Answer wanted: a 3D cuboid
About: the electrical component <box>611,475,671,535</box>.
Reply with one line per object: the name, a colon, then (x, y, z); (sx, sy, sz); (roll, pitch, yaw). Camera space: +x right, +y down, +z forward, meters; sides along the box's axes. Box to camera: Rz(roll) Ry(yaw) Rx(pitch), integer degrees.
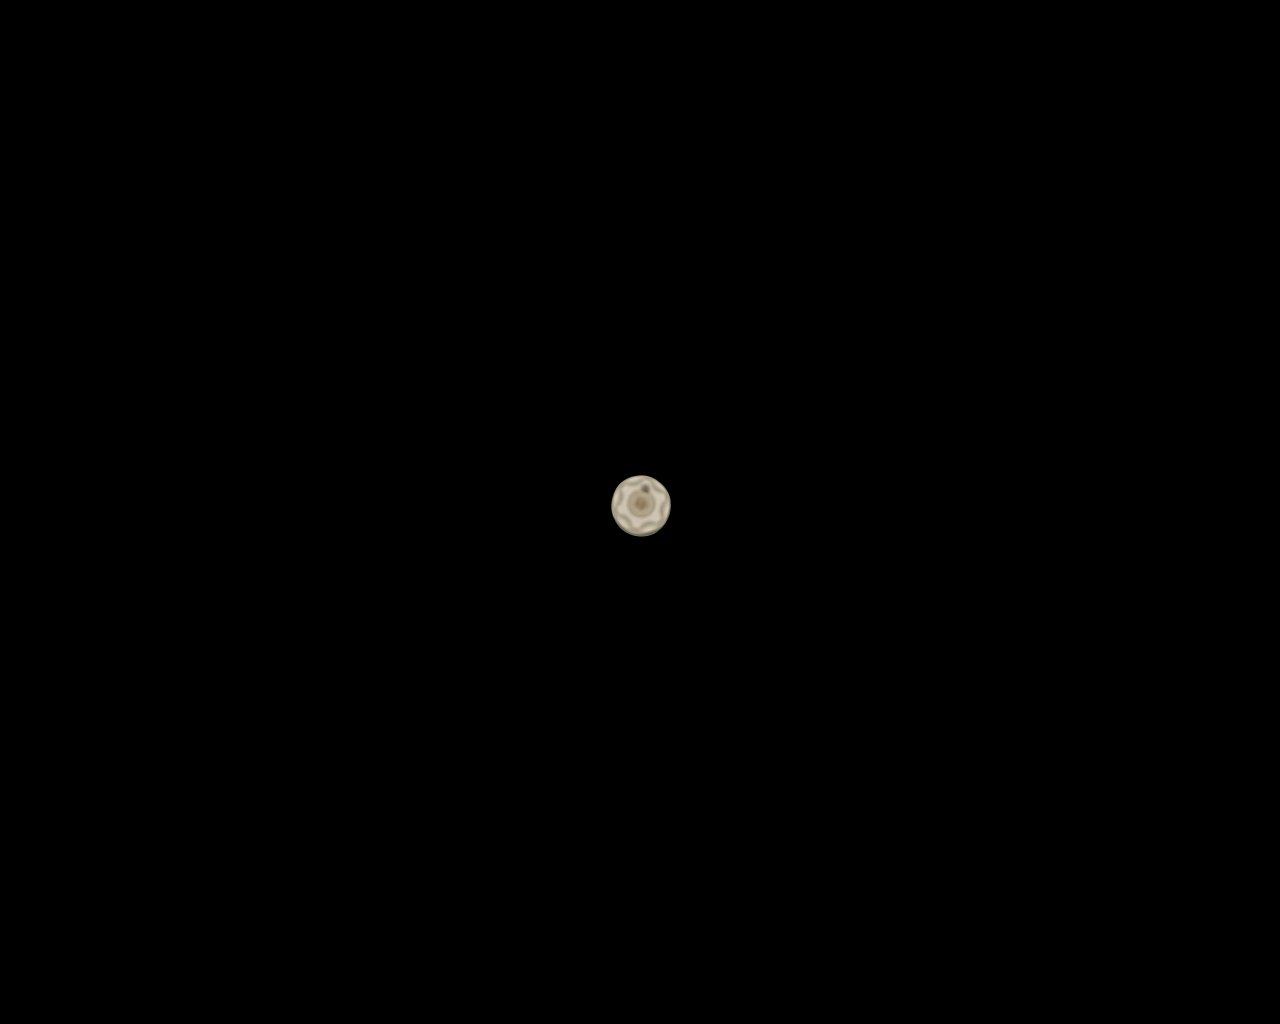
electrical component: (0.001, -0.003, 0.650); (0.035, 0.035, 0.061); (0, -4, 0)
